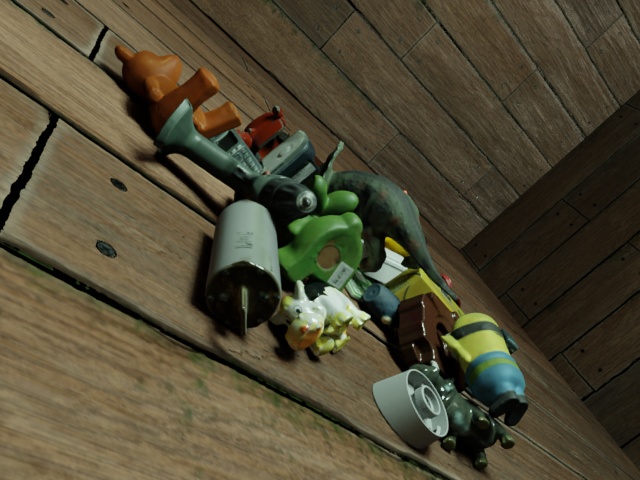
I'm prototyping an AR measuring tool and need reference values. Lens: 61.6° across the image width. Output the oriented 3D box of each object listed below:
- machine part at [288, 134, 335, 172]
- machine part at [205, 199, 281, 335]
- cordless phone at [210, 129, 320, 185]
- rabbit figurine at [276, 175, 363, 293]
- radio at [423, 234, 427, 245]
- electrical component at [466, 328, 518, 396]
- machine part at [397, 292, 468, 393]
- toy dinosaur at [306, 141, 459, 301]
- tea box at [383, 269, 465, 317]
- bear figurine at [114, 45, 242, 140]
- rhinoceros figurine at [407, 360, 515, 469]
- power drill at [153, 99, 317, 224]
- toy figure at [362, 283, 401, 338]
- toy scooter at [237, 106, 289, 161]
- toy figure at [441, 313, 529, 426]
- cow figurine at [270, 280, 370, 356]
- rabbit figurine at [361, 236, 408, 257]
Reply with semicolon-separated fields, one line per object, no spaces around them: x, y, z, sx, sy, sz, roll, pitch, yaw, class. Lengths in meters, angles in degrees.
-0.021;-0.131;1.208;0.201;0.087;0.201;37;15;-26;machine part
-0.084;0.020;0.597;0.079;0.079;0.243;41;15;-21;machine part
-0.101;-0.156;0.908;0.184;0.146;0.088;53;6;21;cordless phone
-0.019;-0.015;0.797;0.121;0.159;0.170;24;8;-34;rabbit figurine
0.171;-0.023;1.365;0.073;0.131;0.230;39;15;-31;radio
0.335;0.238;1.089;0.058;0.134;0.115;44;15;-5;electrical component
0.197;0.175;0.910;0.179;0.056;0.179;36;39;-36;machine part
0.092;-0.055;0.970;0.405;0.191;0.131;25;44;31;toy dinosaur
0.204;0.137;1.028;0.169;0.098;0.068;46;21;-15;tea box
-0.225;-0.236;0.830;0.196;0.132;0.120;60;3;31;bear figurine
0.200;0.249;0.785;0.190;0.073;0.112;40;16;-21;rhinoceros figurine
-0.113;-0.096;0.717;0.207;0.086;0.232;30;-7;-15;power drill
0.139;0.137;0.960;0.154;0.064;0.058;45;-25;-25;toy figure
-0.099;-0.183;1.022;0.075;0.135;0.183;52;13;30;toy scooter
0.255;0.187;0.811;0.082;0.089;0.180;59;5;-31;toy figure
-0.009;0.085;0.650;0.098;0.068;0.167;45;9;21;cow figurine
0.144;-0.012;1.189;0.173;0.162;0.122;31;14;-6;rabbit figurine
